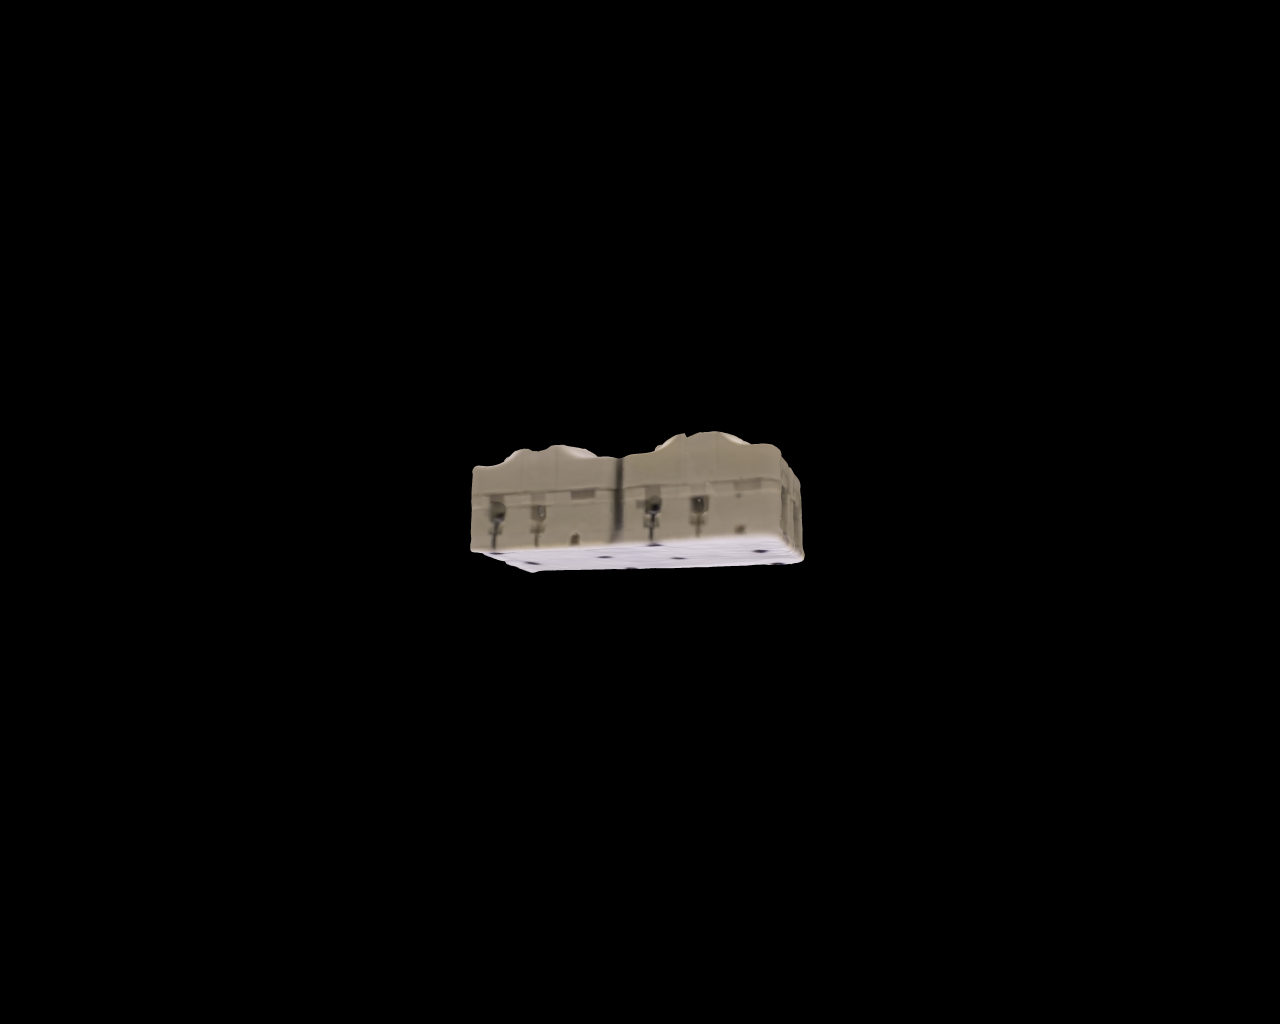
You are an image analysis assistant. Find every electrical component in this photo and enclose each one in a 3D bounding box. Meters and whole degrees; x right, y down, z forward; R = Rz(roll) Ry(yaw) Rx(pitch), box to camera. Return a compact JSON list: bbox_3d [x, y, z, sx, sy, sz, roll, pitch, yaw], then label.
[{"bbox_3d":[0.001,-0.003,0.650,0.186,0.060,0.105,-3,-11,16],"label":"electrical component"}]
